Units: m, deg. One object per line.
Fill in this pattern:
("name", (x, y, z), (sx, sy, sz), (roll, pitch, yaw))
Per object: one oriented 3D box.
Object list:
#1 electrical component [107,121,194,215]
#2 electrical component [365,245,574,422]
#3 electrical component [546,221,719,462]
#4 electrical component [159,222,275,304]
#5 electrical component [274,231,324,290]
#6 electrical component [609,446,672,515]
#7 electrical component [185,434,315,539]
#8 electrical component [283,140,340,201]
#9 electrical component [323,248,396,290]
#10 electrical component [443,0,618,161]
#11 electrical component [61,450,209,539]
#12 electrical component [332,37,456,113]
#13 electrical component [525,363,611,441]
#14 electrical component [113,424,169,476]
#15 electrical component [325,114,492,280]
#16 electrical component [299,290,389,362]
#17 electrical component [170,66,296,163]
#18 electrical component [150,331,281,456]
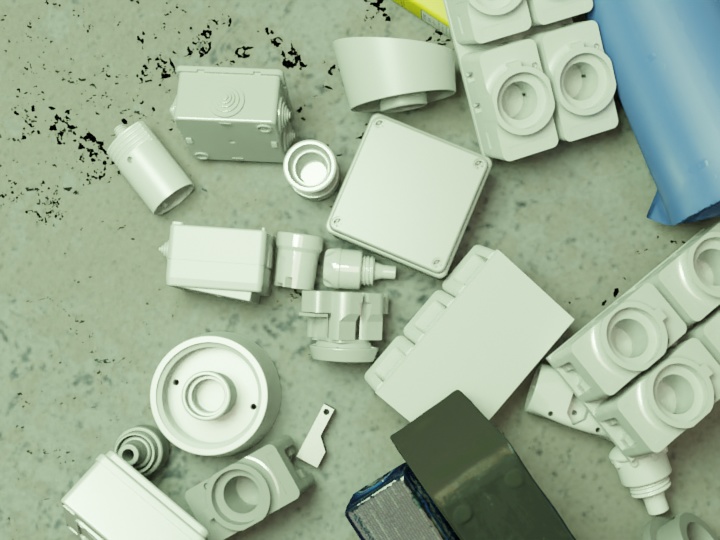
("electrical component", (-0.185, -0.092, 0.931), (0.043, 0.043, 0.081), (-38, 84, -1))
("electrical component", (0.087, 0.064, 0.887), (0.089, 0.062, 0.150), (41, 88, -14))
("electrical component", (0.259, 0.052, 0.862), (0.186, 0.060, 0.105), (-37, 84, -17))
("electrical component", (-0.124, -0.005, 0.911), (0.096, 0.061, 0.061), (4, 85, 3))
("electrical component", (-0.054, -0.008, 0.920), (0.040, 0.040, 0.046), (8, 90, 4))
("electrical component", (0.237, 0.170, 0.887), (0.048, 0.048, 0.062), (-20, 91, 1))
("electrical component", (-0.092, 0.181, 0.888), (0.089, 0.056, 0.050), (-31, 85, 12))
("electrical component", (-0.040, -0.084, 0.917), (0.045, 0.055, 0.045), (0, 85, 3))
("electrical component", (0.000, 0.000, 0.918), (0.061, 0.035, 0.035), (4, 85, 1))
("electrical component", (0.136, -0.193, 0.876), (0.105, 0.060, 0.186), (-18, 103, -10))
("electrical component", (-0.182, 0.210, 0.869), (0.109, 0.108, 0.056), (38, 64, 6))
("electrical component", (0.031, -0.166, 0.900), (0.099, 0.099, 0.064), (-9, 91, 2))
("electrical component", (0.186, 0.093, 0.896), (0.077, 0.043, 0.079), (19, 86, 4))
("electrical component", (-0.186, 0.152, 0.901), (0.043, 0.062, 0.043), (0, 85, 3))
("electrical component", (0.041, -0.060, 0.910), (0.109, 0.056, 0.108), (23, 87, 5))
("electrical component", (-0.013, 0.047, 0.899), (0.078, 0.058, 0.057), (3, 89, -38))
("electrical component", (-0.105, -0.128, 0.903), (0.100, 0.099, 0.048), (3, 73, 3))
("electrical component", (-0.124, 0.105, 0.902), (0.108, 0.060, 0.108), (0, 85, 3))
